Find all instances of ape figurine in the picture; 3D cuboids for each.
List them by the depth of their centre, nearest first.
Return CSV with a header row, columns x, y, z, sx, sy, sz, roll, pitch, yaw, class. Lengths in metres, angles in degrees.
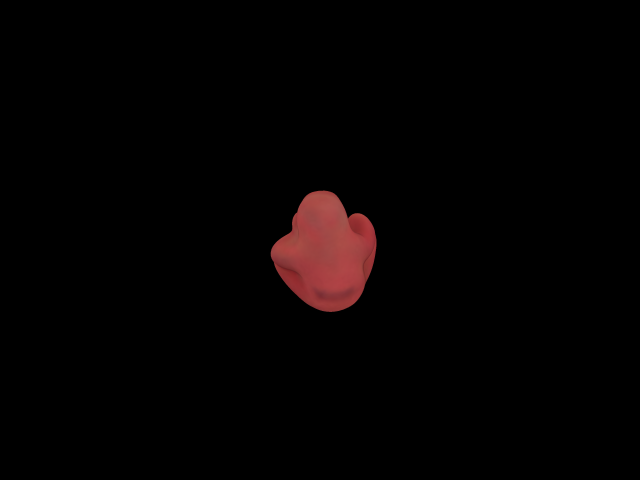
x,y,z,sx,sy,sz,roll,pitch,yaw,class
0.004,0.001,0.400,0.078,0.092,0.076,-3,54,-2,ape figurine
